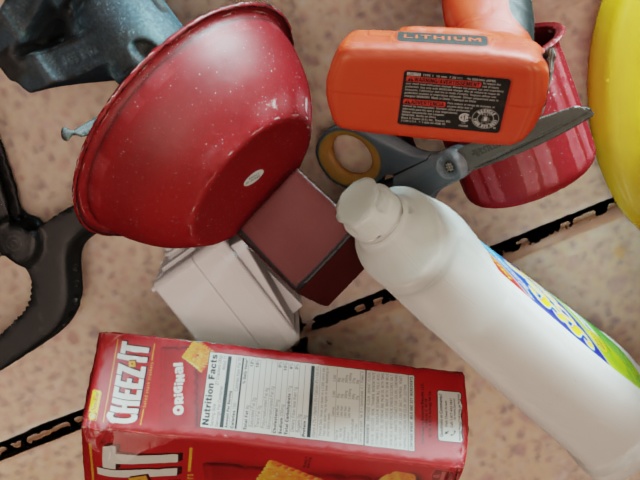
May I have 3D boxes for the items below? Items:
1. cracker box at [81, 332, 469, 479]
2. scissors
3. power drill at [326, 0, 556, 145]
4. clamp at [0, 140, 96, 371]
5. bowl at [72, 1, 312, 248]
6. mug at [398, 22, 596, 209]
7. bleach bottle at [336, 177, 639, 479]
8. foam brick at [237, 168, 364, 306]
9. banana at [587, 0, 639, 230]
[{"bbox_3d":[-0.032,0.139,0.647,0.213,0.072,0.164,7,140,-4],"label":"cracker box"},{"bbox_3d":[0.060,-0.055,0.604,0.096,0.016,0.202,52,142,5],"label":"scissors"},{"bbox_3d":[0.050,-0.137,0.564,0.184,0.187,0.057,5,141,4],"label":"power drill"},{"bbox_3d":[-0.191,-0.011,0.660,0.164,0.036,0.210,30,103,-2],"label":"clamp"},{"bbox_3d":[-0.056,-0.048,0.587,0.055,0.162,0.162,42,101,18],"label":"bowl"},{"bbox_3d":[0.101,-0.068,0.631,0.117,0.093,0.081,-16,111,25],"label":"mug"},{"bbox_3d":[0.102,0.046,0.604,0.068,0.103,0.250,-44,127,13],"label":"bleach bottle"},{"bbox_3d":[-0.004,0.001,0.627,0.053,0.078,0.051,44,92,15],"label":"foam brick"},{"bbox_3d":[0.195,-0.095,0.647,0.069,0.037,0.198,4,105,-3],"label":"banana"}]
